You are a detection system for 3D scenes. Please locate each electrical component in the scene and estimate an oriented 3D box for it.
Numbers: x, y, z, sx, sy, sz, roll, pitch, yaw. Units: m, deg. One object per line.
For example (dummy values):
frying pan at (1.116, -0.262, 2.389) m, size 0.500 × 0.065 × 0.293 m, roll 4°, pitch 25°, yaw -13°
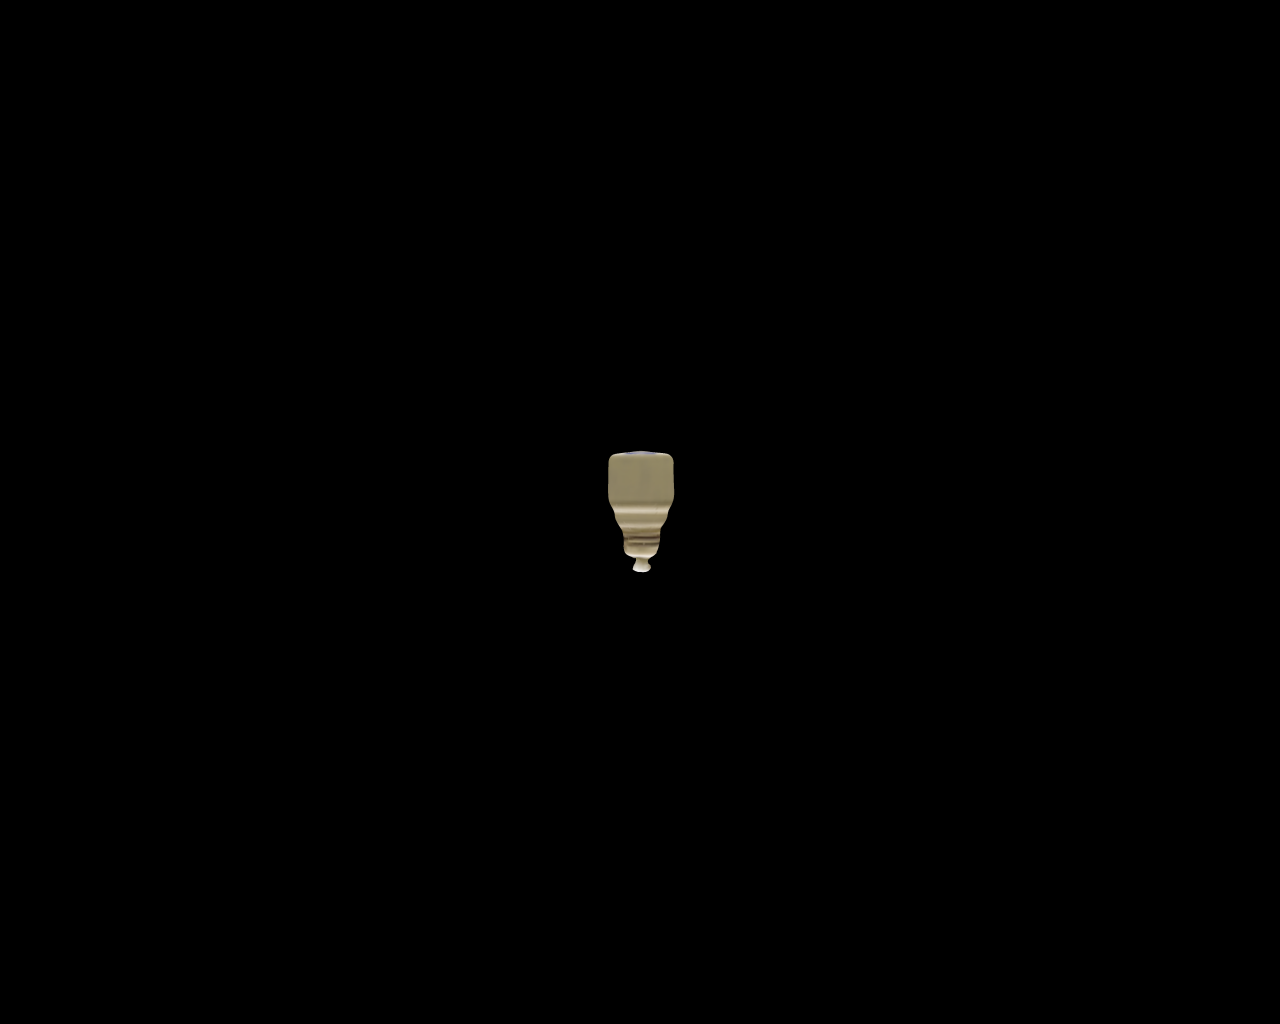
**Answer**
electrical component at (0.001, -0.003, 0.650) m, size 0.040 × 0.078 × 0.040 m, roll 0°, pitch 0°, yaw 0°
